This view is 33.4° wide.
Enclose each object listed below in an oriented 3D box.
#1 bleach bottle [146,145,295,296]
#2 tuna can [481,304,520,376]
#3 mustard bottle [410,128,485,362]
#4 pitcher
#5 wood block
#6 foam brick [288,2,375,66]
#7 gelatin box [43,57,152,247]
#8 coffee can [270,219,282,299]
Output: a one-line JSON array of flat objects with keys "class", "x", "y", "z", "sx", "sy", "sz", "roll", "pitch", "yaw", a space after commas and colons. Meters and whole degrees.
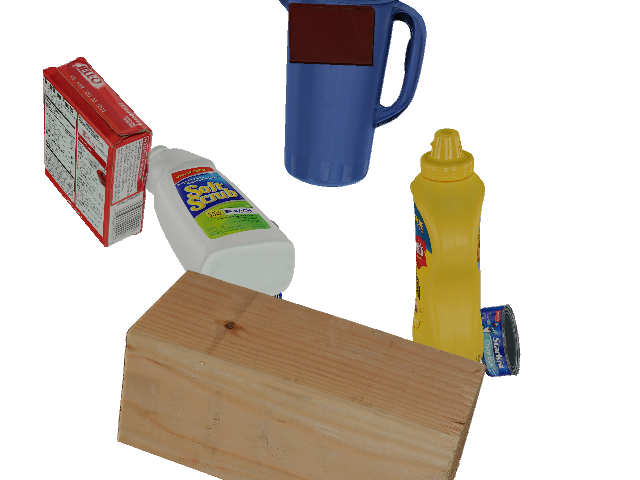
[{"class": "bleach bottle", "x": -0.123, "y": -0.029, "z": 1.065, "sx": 0.102, "sy": 0.068, "sz": 0.251, "roll": -10, "pitch": 34, "yaw": -28}, {"class": "tuna can", "x": 0.215, "y": 0.121, "z": 1.289, "sx": 0.034, "sy": 0.086, "sz": 0.086, "roll": -8, "pitch": -3, "yaw": 20}, {"class": "mustard bottle", "x": 0.102, "y": 0.004, "z": 0.852, "sx": 0.058, "sy": 0.192, "sz": 0.096, "roll": -2, "pitch": 25, "yaw": 2}, {"class": "pitcher", "x": 0.028, "y": -0.192, "z": 1.312, "sx": 0.144, "sy": 0.243, "sz": 0.149, "roll": -9, "pitch": 29, "yaw": -27}, {"class": "wood block", "x": -0.012, "y": 0.102, "z": 0.671, "sx": 0.206, "sy": 0.090, "sz": 0.090, "roll": 17, "pitch": 29, "yaw": 13}, {"class": "foam brick", "x": 0.009, "y": -0.187, "z": 0.967, "sx": 0.078, "sy": 0.051, "sz": 0.053, "roll": 2, "pitch": 16, "yaw": -2}, {"class": "gelatin box", "x": -0.134, "y": -0.052, "z": 0.635, "sx": 0.030, "sy": 0.089, "sz": 0.073, "roll": -27, "pitch": 59, "yaw": -33}, {"class": "coffee can", "x": -0.099, "y": 0.051, "z": 1.334, "sx": 0.103, "sy": 0.140, "sz": 0.103, "roll": -2, "pitch": 25, "yaw": 1}]
